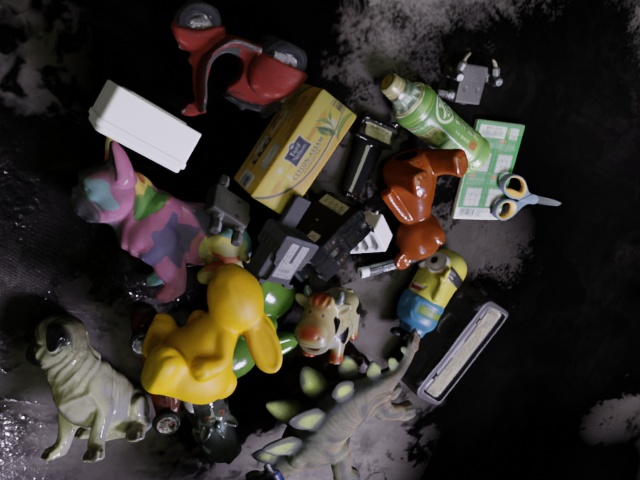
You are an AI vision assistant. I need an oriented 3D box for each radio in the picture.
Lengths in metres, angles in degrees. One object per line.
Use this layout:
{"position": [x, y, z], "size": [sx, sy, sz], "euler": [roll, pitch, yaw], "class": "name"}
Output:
{"position": [0.247, 0.195, 1.018], "size": [0.229, 0.073, 0.131], "euler": [-54, 141, 2], "class": "radio"}

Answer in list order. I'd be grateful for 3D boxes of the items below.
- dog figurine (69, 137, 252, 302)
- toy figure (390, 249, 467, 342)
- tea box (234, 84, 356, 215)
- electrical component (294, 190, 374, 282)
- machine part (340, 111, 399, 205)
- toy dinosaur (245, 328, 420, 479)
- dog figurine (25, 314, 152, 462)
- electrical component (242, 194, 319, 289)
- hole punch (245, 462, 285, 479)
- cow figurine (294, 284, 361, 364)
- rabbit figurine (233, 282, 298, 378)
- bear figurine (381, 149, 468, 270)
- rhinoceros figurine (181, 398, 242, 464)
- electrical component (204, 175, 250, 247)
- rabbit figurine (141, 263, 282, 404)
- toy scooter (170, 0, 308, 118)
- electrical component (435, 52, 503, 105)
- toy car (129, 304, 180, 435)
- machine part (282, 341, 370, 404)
{"position": [-0.204, -0.039, 0.697], "size": [0.191, 0.109, 0.219], "euler": [-25, 117, -14], "class": "dog figurine"}
{"position": [0.195, 0.099, 0.967], "size": [0.089, 0.082, 0.180], "euler": [22, 93, -51], "class": "toy figure"}
{"position": [-0.038, -0.127, 0.745], "size": [0.068, 0.098, 0.169], "euler": [33, 96, -32], "class": "tea box"}
{"position": [-0.002, -0.002, 0.803], "size": [0.134, 0.115, 0.058], "euler": [-42, 123, -6], "class": "electrical component"}
{"position": [0.070, -0.125, 0.835], "size": [0.084, 0.039, 0.138], "euler": [10, 105, -37], "class": "machine part"}
{"position": [-0.001, 0.317, 0.890], "size": [0.471, 0.105, 0.198], "euler": [-47, 120, -5], "class": "toy dinosaur"}
{"position": [-0.314, 0.190, 0.758], "size": [0.121, 0.172, 0.190], "euler": [-7, 89, 11], "class": "dog figurine"}
{"position": [-0.042, 0.003, 0.718], "size": [0.119, 0.048, 0.074], "euler": [-54, 144, 8], "class": "electrical component"}
{"position": [-0.088, 0.425, 0.810], "size": [0.116, 0.092, 0.142], "euler": [-22, 112, -9], "class": "hole punch"}
{"position": [0.015, 0.121, 0.835], "size": [0.086, 0.195, 0.127], "euler": [10, 102, 16], "class": "cow figurine"}
{"position": [-0.113, 0.128, 0.809], "size": [0.159, 0.121, 0.170], "euler": [29, 84, -53], "class": "rabbit figurine"}
{"position": [0.167, -0.043, 0.864], "size": [0.120, 0.132, 0.195], "euler": [-26, 114, -25], "class": "bear figurine"}
{"position": [-0.173, 0.278, 0.843], "size": [0.073, 0.112, 0.190], "euler": [-18, 126, -17], "class": "rhinoceros figurine"}
{"position": [-0.118, -0.040, 0.698], "size": [0.021, 0.094, 0.063], "euler": [-29, 134, 33], "class": "electrical component"}
{"position": [-0.123, 0.116, 0.670], "size": [0.162, 0.122, 0.173], "euler": [27, 95, -15], "class": "rabbit figurine"}
{"position": [-0.110, -0.209, 0.688], "size": [0.184, 0.075, 0.135], "euler": [16, 103, -27], "class": "toy scooter"}
{"position": [0.239, -0.255, 0.856], "size": [0.102, 0.045, 0.078], "euler": [5, 107, -28], "class": "electrical component"}
{"position": [-0.234, 0.188, 0.781], "size": [0.053, 0.089, 0.201], "euler": [-14, 111, -15], "class": "toy car"}
{"position": [0.022, 0.266, 0.966], "size": [0.179, 0.056, 0.179], "euler": [-11, 117, -22], "class": "machine part"}
